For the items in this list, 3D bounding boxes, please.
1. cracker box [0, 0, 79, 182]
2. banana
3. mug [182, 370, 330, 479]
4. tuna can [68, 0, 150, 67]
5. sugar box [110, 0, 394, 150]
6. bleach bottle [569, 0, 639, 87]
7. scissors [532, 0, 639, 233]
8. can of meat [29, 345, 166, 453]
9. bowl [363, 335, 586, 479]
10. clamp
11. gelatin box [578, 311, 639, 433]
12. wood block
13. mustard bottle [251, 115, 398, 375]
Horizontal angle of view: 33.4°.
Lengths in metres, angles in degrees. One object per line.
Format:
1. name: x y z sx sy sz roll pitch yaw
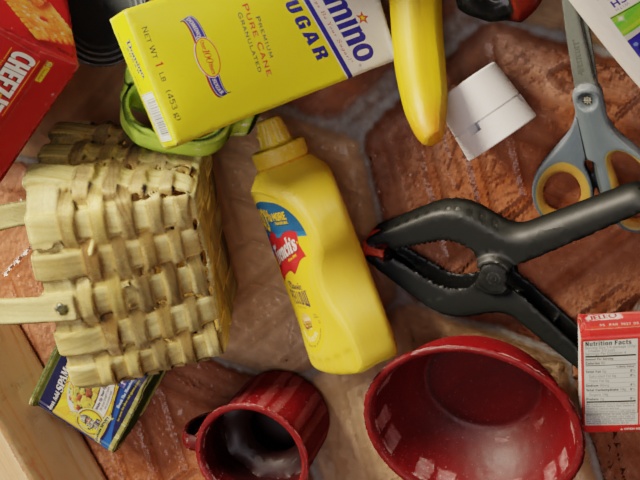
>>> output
1. cracker box: -0.247 -0.135 0.759 0.072 0.214 0.164 24 120 -34
2. banana: 0.065 -0.161 0.711 0.037 0.069 0.198 -1 94 2
3. mug: -0.052 0.155 0.853 0.117 0.081 0.093 -1 107 19
4. tuna can: -0.162 -0.176 0.808 0.086 0.033 0.086 6 109 17
5. sugar box: -0.040 -0.135 0.715 0.176 0.048 0.093 -25 102 -20
6. bleach bottle: 0.228 -0.131 0.640 0.103 0.068 0.250 -35 119 27
7. scissors: 0.164 -0.083 0.714 0.096 0.016 0.201 -19 116 31
8. can of meat: -0.184 0.117 0.899 0.084 0.057 0.102 32 115 4
9. bowl: 0.116 0.124 0.789 0.162 0.055 0.162 10 127 13
10. clamp: 0.134 0.011 0.763 0.210 0.036 0.165 17 123 15
11. gelatin box: 0.217 0.091 0.739 0.073 0.030 0.089 -4 121 10
12. wood block: -0.276 0.176 0.931 0.091 0.090 0.206 -24 98 24
13. mustard bottle: -0.006 0.001 0.785 0.058 0.096 0.191 -23 99 -19
